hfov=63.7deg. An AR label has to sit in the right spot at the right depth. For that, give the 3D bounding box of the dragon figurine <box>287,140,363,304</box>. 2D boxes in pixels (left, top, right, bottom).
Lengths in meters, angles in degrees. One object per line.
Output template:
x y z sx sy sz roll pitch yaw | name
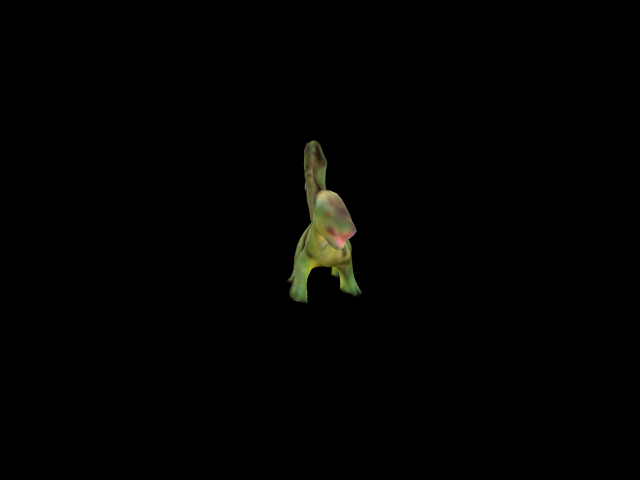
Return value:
0.003 -0.043 0.850 0.122 0.240 0.415 -2 16 -7 | dragon figurine
